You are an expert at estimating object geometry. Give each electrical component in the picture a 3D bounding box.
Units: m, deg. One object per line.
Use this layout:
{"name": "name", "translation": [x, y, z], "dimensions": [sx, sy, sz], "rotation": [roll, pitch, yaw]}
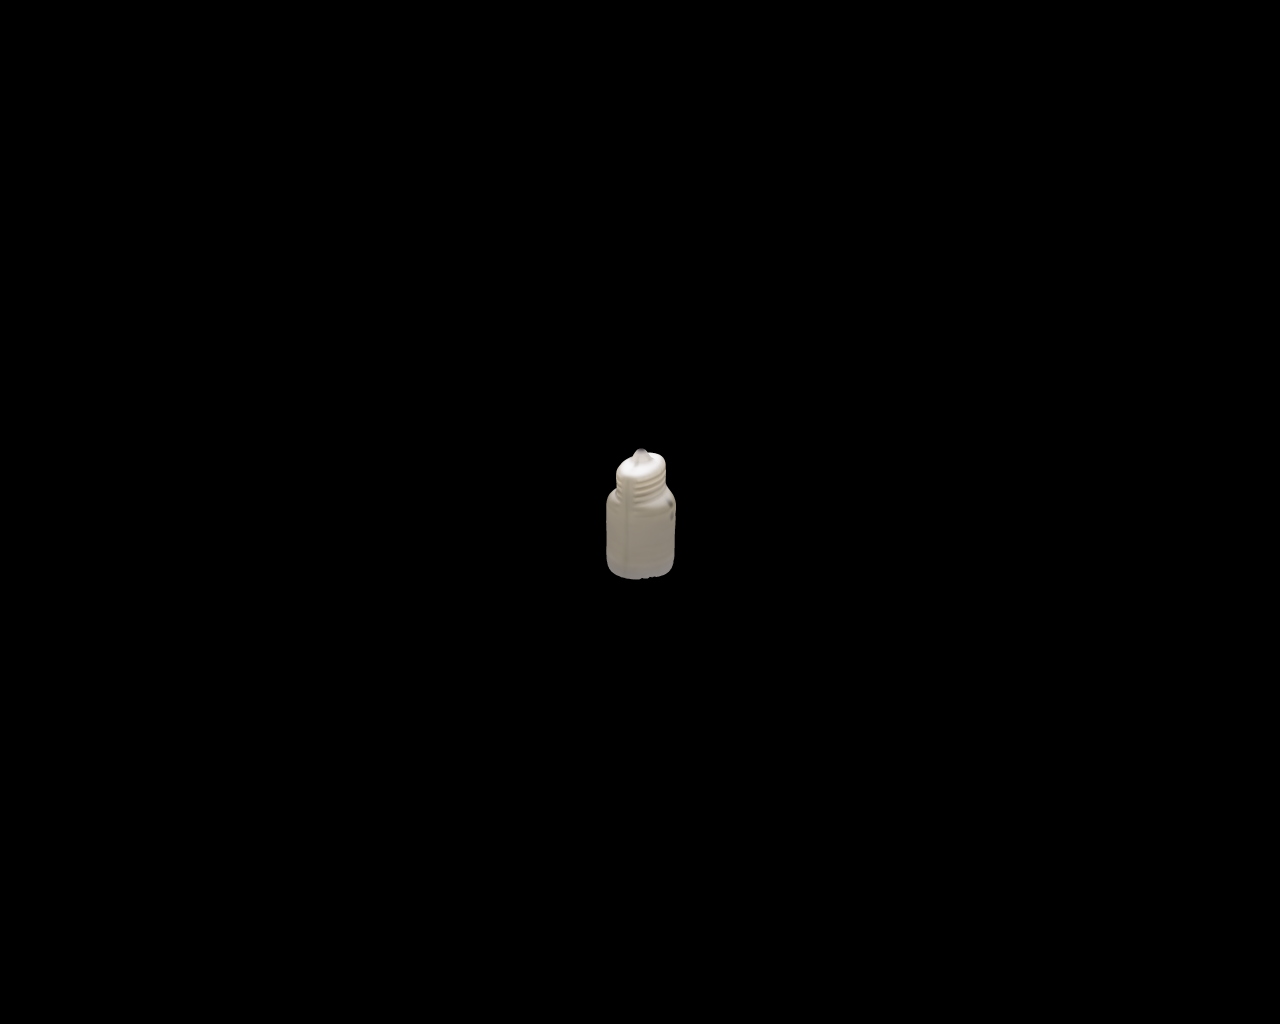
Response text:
{"name": "electrical component", "translation": [0.001, -0.003, 0.650], "dimensions": [0.043, 0.080, 0.043], "rotation": [0, 26, 0]}
